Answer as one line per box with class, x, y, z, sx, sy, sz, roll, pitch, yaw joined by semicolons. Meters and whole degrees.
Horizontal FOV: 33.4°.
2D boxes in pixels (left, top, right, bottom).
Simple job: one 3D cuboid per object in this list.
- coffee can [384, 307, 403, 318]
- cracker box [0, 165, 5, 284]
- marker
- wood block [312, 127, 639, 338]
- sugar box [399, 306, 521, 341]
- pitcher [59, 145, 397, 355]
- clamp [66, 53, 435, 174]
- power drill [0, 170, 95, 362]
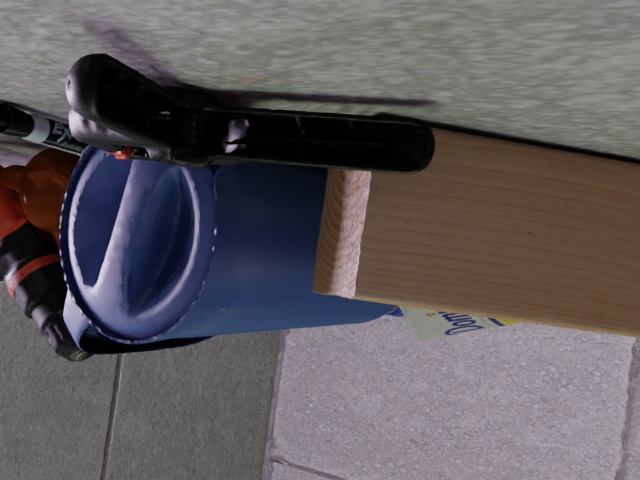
coffee can;0.043;0.030;1.212;0.140;0.103;0.103;10;176;-34
cracker box;-0.342;-0.023;0.995;0.164;0.072;0.213;6;159;21
marker;-0.172;-0.069;0.697;0.020;0.020;0.121;6;177;25
wood block;0.110;-0.001;0.574;0.206;0.091;0.090;8;177;-14
sugar box;0.139;0.022;0.701;0.176;0.048;0.093;-14;156;9
pitcher;-0.047;0.008;0.711;0.149;0.145;0.242;1;177;37
clamp;-0.054;-0.053;0.516;0.164;0.036;0.210;9;179;-22
power drill;-0.208;0.031;0.916;0.057;0.184;0.187;-37;161;8
